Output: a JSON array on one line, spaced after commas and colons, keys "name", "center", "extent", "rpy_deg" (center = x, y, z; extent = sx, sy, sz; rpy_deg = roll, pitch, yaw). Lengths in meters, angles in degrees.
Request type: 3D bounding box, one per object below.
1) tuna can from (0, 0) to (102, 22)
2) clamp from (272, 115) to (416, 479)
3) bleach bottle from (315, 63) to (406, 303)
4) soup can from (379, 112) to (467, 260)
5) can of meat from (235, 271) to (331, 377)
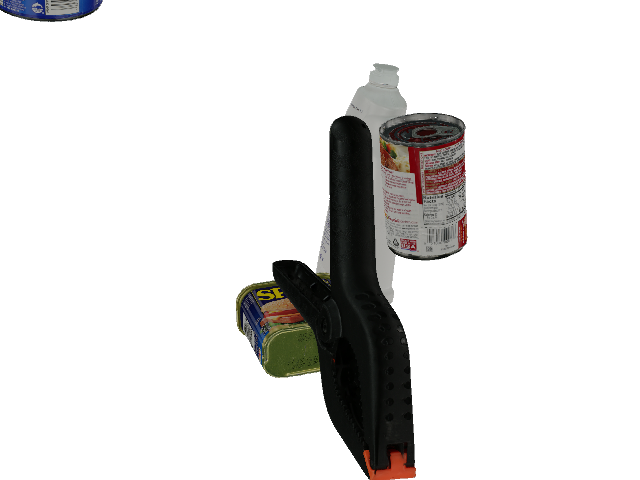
[{"name": "tuna can", "center": [-0.206, -0.197, 0.801], "extent": [0.086, 0.034, 0.086], "rpy_deg": [6, 36, -4]}, {"name": "clamp", "center": [0.019, 0.041, 0.643], "extent": [0.036, 0.210, 0.165], "rpy_deg": [-2, -42, -20]}, {"name": "bleach bottle", "center": [0.053, -0.061, 1.146], "extent": [0.068, 0.251, 0.103], "rpy_deg": [-1, 22, -27]}, {"name": "soup can", "center": [0.084, -0.043, 0.858], "extent": [0.068, 0.102, 0.068], "rpy_deg": [-5, 26, 2]}, {"name": "can of meat", "center": [-0.017, 0.078, 0.973], "extent": [0.102, 0.057, 0.084], "rpy_deg": [-9, 28, -17]}]
